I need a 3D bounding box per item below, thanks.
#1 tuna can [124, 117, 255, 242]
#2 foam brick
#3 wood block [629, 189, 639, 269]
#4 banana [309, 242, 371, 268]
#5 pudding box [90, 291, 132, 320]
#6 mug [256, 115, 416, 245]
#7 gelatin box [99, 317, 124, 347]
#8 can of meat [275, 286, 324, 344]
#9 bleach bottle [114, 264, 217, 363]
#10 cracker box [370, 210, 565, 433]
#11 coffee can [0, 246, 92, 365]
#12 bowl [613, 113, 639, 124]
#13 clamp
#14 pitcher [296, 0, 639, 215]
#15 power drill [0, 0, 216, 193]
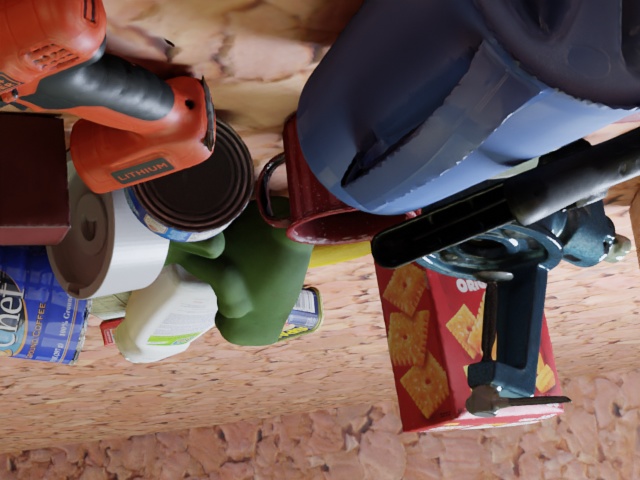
[{"bbox_3d":[-0.090,-0.042,0.724,0.086,0.086,0.034,-2,166,-19],"label":"tuna can"},{"bbox_3d":[-0.198,-0.039,0.708,0.051,0.078,0.053,-1,166,-24],"label":"foam brick"},{"bbox_3d":[0.354,-0.022,0.997,0.090,0.091,0.206,-9,165,6],"label":"wood block"},{"bbox_3d":[-0.011,0.006,1.041,0.197,0.037,0.069,-6,166,-2],"label":"banana"},{"bbox_3d":[-0.209,0.052,1.125,0.090,0.039,0.113,-9,163,8],"label":"pudding box"},{"bbox_3d":[0.007,-0.045,0.766,0.117,0.081,0.093,-14,164,26],"label":"mug"},{"bbox_3d":[-0.203,0.089,1.213,0.073,0.030,0.089,-10,-166,6],"label":"gelatin box"},{"bbox_3d":[-0.061,0.087,1.290,0.102,0.057,0.083,-20,158,39],"label":"can of meat"},{"bbox_3d":[-0.148,0.067,1.045,0.102,0.068,0.251,3,154,-30],"label":"bleach bottle"},{"bbox_3d":[0.134,0.062,0.973,0.163,0.214,0.072,6,159,-42],"label":"cracker box"},{"bbox_3d":[-0.254,0.039,0.828,0.140,0.103,0.103,10,160,-20],"label":"coffee can"},{"bbox_3d":[0.194,-0.112,0.649,0.162,0.055,0.162,-6,165,-2],"label":"bowl"},{"bbox_3d":[0.137,-0.033,0.624,0.209,0.036,0.165,-21,180,-31],"label":"clamp"},{"bbox_3d":[0.068,-0.084,0.539,0.149,0.145,0.243,-4,168,-22],"label":"pitcher"},{"bbox_3d":[-0.162,-0.078,0.611,0.185,0.057,0.187,-14,164,24],"label":"power drill"}]
